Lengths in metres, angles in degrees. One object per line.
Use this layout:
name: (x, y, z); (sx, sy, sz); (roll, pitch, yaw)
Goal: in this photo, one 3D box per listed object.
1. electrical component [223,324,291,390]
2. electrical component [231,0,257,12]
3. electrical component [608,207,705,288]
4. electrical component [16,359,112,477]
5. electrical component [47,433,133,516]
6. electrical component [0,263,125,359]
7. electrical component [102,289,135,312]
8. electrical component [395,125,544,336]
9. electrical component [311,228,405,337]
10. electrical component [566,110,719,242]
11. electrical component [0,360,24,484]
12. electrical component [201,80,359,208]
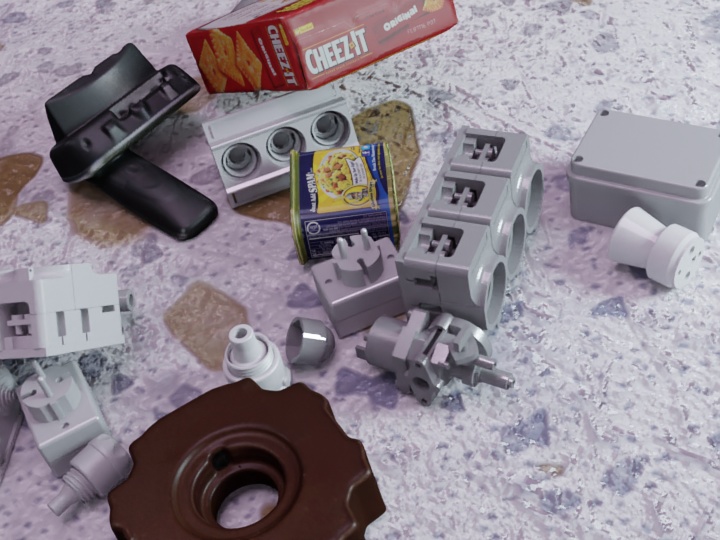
electrical component: (-0.078, 0.065, 0.773); (0.048, 0.062, 0.048); (-7, 45, 7)
electrical component: (-0.117, -0.250, 1.103); (0.043, 0.043, 0.062); (16, 53, 26)
electrical component: (0.219, -0.016, 0.794); (0.055, 0.045, 0.045); (30, 59, 34)
electrical component: (-0.217, 0.094, 0.767); (0.047, 0.076, 0.065); (-27, 46, -13)
electrical component: (-0.189, 0.144, 0.742); (0.035, 0.035, 0.061); (29, 61, 34)
electrical component: (-0.265, 0.032, 0.801); (0.150, 0.061, 0.089); (-5, 1, 25)
electrical component: (-0.212, 0.026, 0.857); (0.062, 0.043, 0.043); (-4, 46, 8)
electrical component: (0.087, -0.024, 0.801); (0.062, 0.089, 0.150); (10, 50, 22)
electrical component: (0.000, 0.000, 0.807); (0.066, 0.076, 0.047); (-22, 45, -8)
electrical component: (0.226, -0.074, 0.840); (0.113, 0.057, 0.078); (15, 52, 26)
electrical component: (-0.303, 0.114, 0.789); (0.100, 0.048, 0.099); (-4, 46, 9)
electrical component: (-0.070, -0.115, 0.944); (0.121, 0.078, 0.063); (-21, 23, -7)
